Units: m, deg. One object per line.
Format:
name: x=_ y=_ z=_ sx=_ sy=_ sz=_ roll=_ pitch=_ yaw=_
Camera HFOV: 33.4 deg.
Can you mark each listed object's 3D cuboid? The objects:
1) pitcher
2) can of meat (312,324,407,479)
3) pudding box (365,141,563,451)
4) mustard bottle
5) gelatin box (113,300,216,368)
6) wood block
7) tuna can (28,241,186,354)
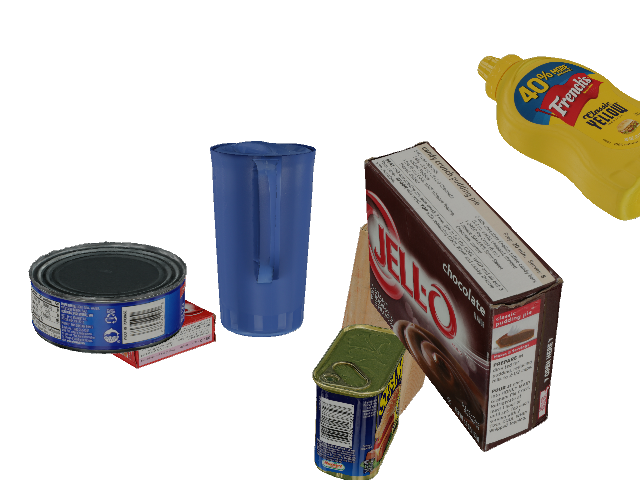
pitcher: x=-0.073 y=-0.003 z=1.357 sx=0.145 sy=0.243 sz=0.148 roll=10 pitch=15 yaw=36
can of meat: x=0.031 y=0.127 z=0.841 sx=0.057 sy=0.084 sz=0.102 roll=10 pitch=25 yaw=16
pudding box: x=0.060 y=0.022 z=0.479 sx=0.039 sy=0.090 sz=0.114 roll=-22 pitch=43 yaw=-17
mustard bottle: x=0.197 y=-0.096 z=0.842 sx=0.096 sy=0.058 sz=0.192 roll=-34 pitch=52 yaw=-21
gelatin box: x=-0.149 y=0.078 z=0.954 sx=0.089 sy=0.030 sz=0.073 roll=-18 pitch=27 yaw=-40
wood block: x=0.083 y=0.080 z=1.213 sx=0.090 sy=0.206 sz=0.090 roll=18 pitch=24 yaw=19
tuna can: x=-0.117 y=0.031 z=0.594 sx=0.086 sy=0.034 sz=0.086 roll=3 pitch=20 yaw=-1
